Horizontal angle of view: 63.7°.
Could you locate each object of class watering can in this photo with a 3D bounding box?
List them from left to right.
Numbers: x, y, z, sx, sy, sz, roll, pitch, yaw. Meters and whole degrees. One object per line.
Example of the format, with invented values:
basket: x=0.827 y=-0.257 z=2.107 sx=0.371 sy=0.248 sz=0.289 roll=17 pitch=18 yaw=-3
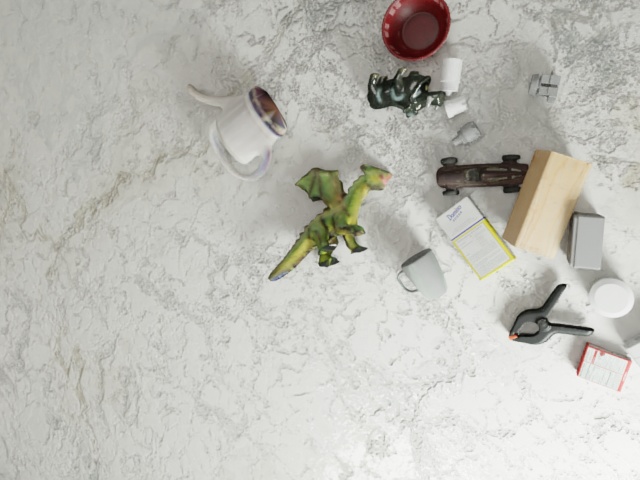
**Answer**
watering can: x=-0.223 y=-0.331 z=1.389 sx=0.222 sy=0.104 sz=0.350 roll=-34 pitch=80 yaw=21

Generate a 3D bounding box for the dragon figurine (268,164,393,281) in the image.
dragon figurine: x=0.004 y=-0.067 z=1.324 sx=0.407 sy=0.121 sz=0.247 roll=-23 pitch=67 yaw=22
